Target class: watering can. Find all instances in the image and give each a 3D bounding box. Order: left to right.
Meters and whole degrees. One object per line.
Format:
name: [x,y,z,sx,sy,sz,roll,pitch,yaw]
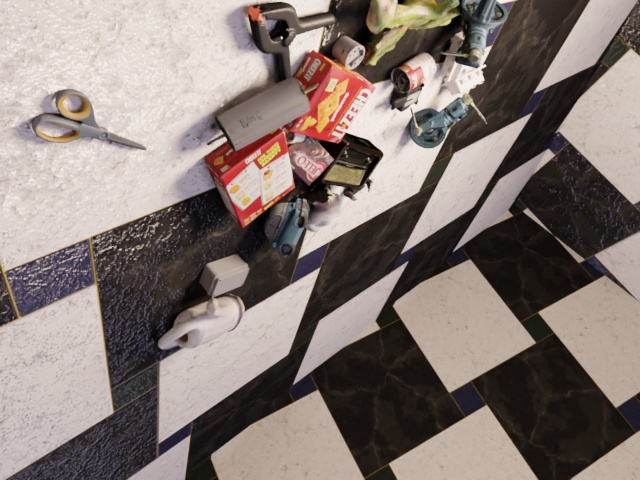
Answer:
watering can: [-0.292,0.207,1.365,0.226,0.105,0.342,-19,167,-49]

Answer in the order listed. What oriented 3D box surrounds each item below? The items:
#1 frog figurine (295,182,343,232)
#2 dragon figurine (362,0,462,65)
frog figurine: [0.004,-0.073,1.449,0.140,0.123,0.155,-54,152,-32]
dragon figurine: [0.189,-0.477,1.147,0.241,0.123,0.412,-32,175,16]
